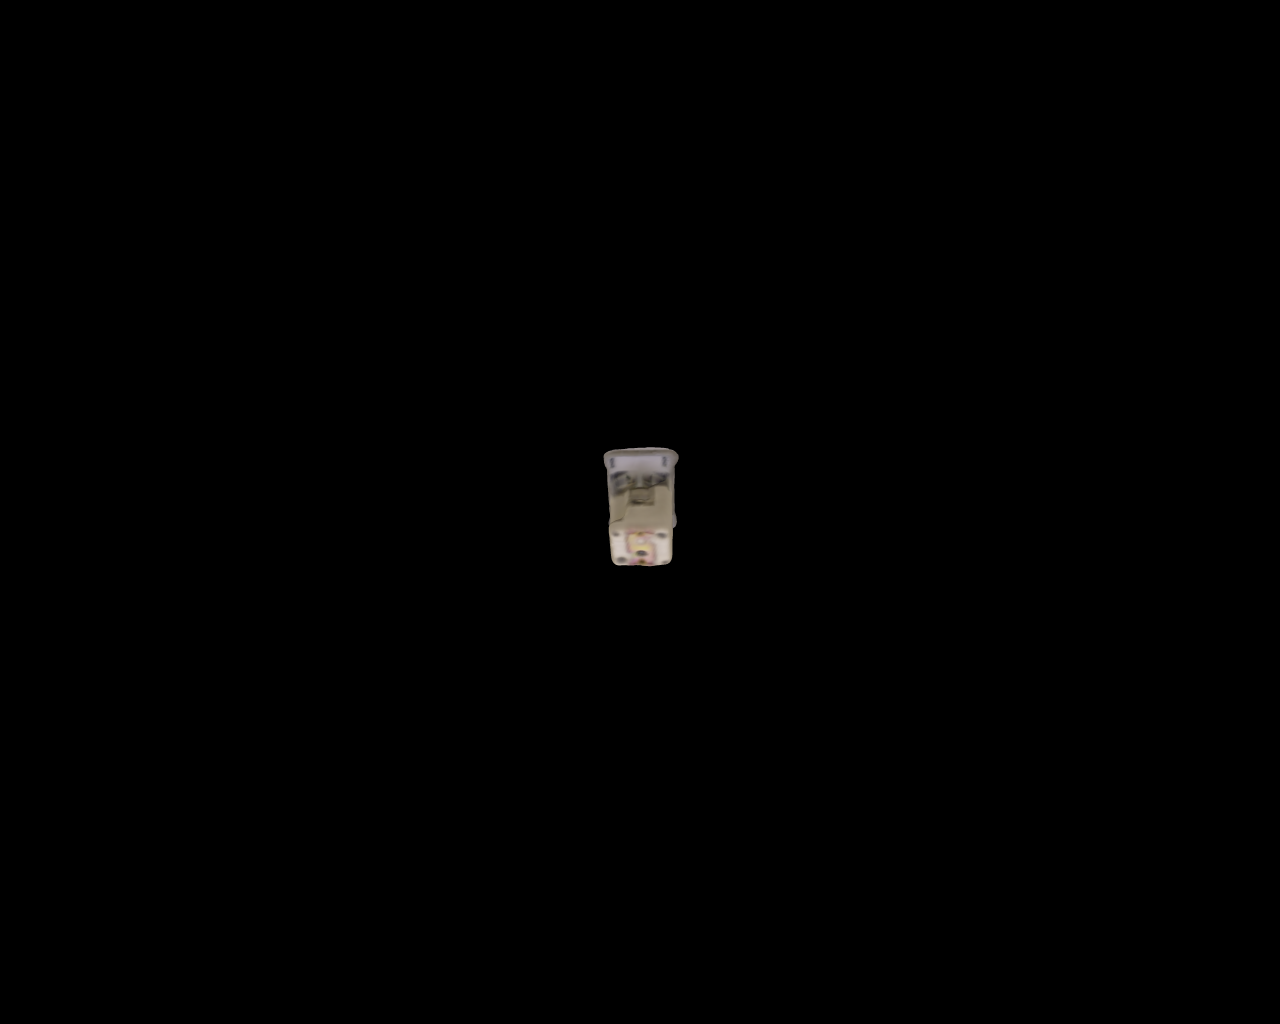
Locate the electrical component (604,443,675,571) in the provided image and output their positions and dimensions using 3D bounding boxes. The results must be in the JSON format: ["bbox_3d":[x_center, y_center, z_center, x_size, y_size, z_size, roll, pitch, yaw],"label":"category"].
[{"bbox_3d":[0.001,-0.003,0.650,0.042,0.064,0.080,-1,-34,2],"label":"electrical component"}]
